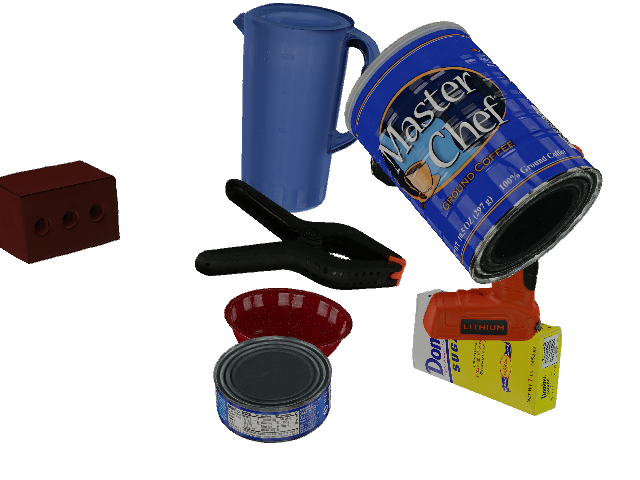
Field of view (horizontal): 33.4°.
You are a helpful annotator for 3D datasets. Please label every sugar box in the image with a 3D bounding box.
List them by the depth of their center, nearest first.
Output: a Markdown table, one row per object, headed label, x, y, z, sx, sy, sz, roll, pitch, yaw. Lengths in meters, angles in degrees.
| label | x | y | z | sx | sy | sz | roll | pitch | yaw |
| --- | --- | --- | --- | --- | --- | --- | --- | --- | --- |
| sugar box | 0.180 | 0.120 | 1.180 | 0.177 | 0.093 | 0.048 | 15 | 19 | 43 |

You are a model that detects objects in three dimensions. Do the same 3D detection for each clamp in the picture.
| label | x | y | z | sx | sy | sz | roll | pitch | yaw |
| --- | --- | --- | --- | --- | --- | --- | --- | --- | --- |
| clamp | -0.020 | 0.011 | 1.077 | 0.210 | 0.036 | 0.164 | 19 | 34 | 4 |

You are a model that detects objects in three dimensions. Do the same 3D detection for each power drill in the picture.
| label | x | y | z | sx | sy | sz | roll | pitch | yaw |
| --- | --- | --- | --- | --- | --- | --- | --- | --- | --- |
| power drill | 0.134 | -0.003 | 0.952 | 0.184 | 0.188 | 0.057 | 2 | 26 | 2 |

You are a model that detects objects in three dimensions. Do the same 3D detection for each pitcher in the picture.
| label | x | y | z | sx | sy | sz | roll | pitch | yaw |
| --- | --- | --- | --- | --- | --- | --- | --- | --- | --- |
| pitcher | -0.026 | -0.160 | 1.306 | 0.144 | 0.243 | 0.149 | -7 | 27 | -25 |

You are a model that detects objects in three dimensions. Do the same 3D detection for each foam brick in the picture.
| label | x | y | z | sx | sy | sz | roll | pitch | yaw |
| --- | --- | --- | --- | --- | --- | --- | --- | --- | --- |
| foam brick | -0.196 | -0.022 | 0.789 | 0.078 | 0.053 | 0.051 | -18 | 30 | -37 |

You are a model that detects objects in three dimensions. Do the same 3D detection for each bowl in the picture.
| label | x | y | z | sx | sy | sz | roll | pitch | yaw |
| --- | --- | --- | --- | --- | --- | --- | --- | --- | --- |
| bowl | -0.042 | 0.118 | 1.344 | 0.162 | 0.055 | 0.162 | 5 | 23 | -2 |

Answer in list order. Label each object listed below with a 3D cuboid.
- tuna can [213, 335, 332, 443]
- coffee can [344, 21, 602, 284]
| label | x | y | z | sx | sy | sz | roll | pitch | yaw |
| --- | --- | --- | --- | --- | --- | --- | --- | --- | --- |
| tuna can | -0.034 | 0.108 | 0.778 | 0.086 | 0.034 | 0.086 | -1 | 31 | 0 |
| coffee can | 0.096 | -0.057 | 0.690 | 0.102 | 0.140 | 0.103 | -29 | -26 | -16 |
